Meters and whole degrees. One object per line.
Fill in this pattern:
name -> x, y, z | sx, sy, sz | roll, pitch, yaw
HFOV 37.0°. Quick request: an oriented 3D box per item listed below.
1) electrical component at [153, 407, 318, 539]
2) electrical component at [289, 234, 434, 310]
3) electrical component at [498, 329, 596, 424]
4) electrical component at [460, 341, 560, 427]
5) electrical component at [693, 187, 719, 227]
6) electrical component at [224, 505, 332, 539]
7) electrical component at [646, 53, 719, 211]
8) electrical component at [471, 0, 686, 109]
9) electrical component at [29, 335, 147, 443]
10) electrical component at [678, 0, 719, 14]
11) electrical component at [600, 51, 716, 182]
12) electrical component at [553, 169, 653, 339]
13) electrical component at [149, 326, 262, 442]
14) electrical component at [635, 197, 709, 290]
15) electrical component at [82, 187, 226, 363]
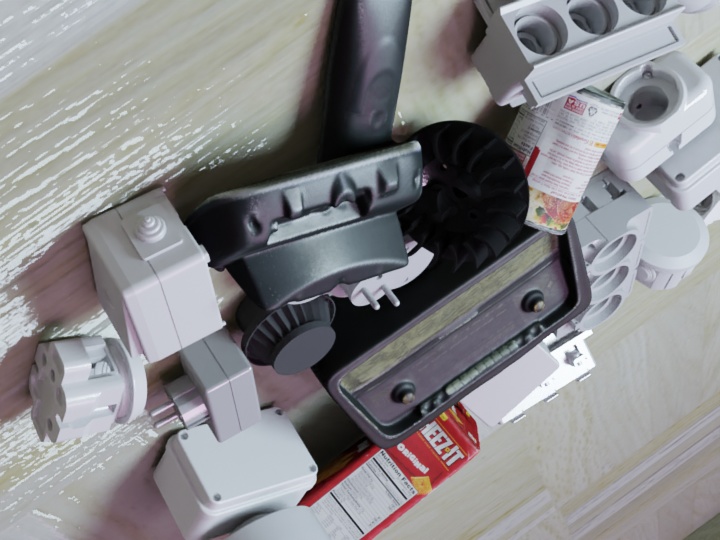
electrical component -> -0.101, 0.165, 0.881 | 0.113, 0.078, 0.057 | -9, 143, -40
electrical component -> 0.000, 0.000, 0.757 | 0.138, 0.073, 0.052 | -8, 140, -41
electrical component -> 0.170, 0.098, 1.077 | 0.121, 0.063, 0.079 | -30, -169, -12
electrical component -> 0.118, 0.079, 0.982 | 0.100, 0.048, 0.100 | 41, 104, -18
electrical component -> 0.343, -0.074, 1.053 | 0.064, 0.042, 0.081 | -13, 143, -42
electrical component -> -0.075, 0.231, 0.864 | 0.108, 0.060, 0.108 | -26, 154, -13
electrical component -> 0.286, -0.115, 0.895 | 0.113, 0.078, 0.057 | -39, 153, 4
electrical component -> 0.137, -0.153, 0.694 | 0.121, 0.078, 0.063 | -24, 170, -21
electrical component -> -0.175, 0.075, 0.695 | 0.057, 0.058, 0.078 | -8, 140, -36
electrical component -> 0.225, -0.201, 0.742 | 0.043, 0.043, 0.081 | -47, 149, 17
electrical component -> 0.229, -0.123, 0.848 | 0.095, 0.053, 0.059 | -39, 151, 3
electrical component -> 0.207, -0.009, 0.977 | 0.089, 0.061, 0.150 | -29, 150, -13
electrical component -> -0.119, 0.092, 0.789 | 0.076, 0.047, 0.083 | -28, 150, -17
electrical component -> 0.286, -0.025, 1.024 | 0.080, 0.080, 0.051 | -27, 154, -17
electrical component -> -0.126, 0.002, 0.638 | 0.061, 0.061, 0.096 | -28, 149, -16
